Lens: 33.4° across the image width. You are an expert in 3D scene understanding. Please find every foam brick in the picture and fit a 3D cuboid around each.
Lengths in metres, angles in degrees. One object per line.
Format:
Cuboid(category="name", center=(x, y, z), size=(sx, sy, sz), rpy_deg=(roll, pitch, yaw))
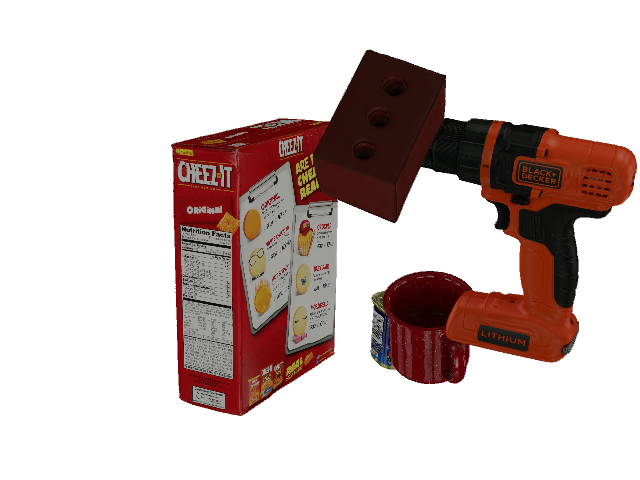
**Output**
Cuboid(category="foam brick", center=(0.036, -0.061, 0.629), size=(0.053, 0.078, 0.051), rpy_deg=(21, -18, 13))

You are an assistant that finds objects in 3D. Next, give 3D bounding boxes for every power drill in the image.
Cuboid(category="power drill", center=(0.144, -0.004, 0.846), size=(0.185, 0.188, 0.057), rpy_deg=(13, 31, 20))

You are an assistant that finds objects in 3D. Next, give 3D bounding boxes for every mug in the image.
Cuboid(category="mug", center=(0.116, 0.097, 1.076), size=(0.093, 0.081, 0.117), rpy_deg=(-18, 38, -16))

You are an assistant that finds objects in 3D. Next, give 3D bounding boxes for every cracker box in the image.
Cuboid(category="cracker box", center=(-0.051, 0.015, 0.886), size=(0.072, 0.214, 0.163), rpy_deg=(8, 16, 27))

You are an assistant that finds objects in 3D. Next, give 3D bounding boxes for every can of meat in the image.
Cuboid(category="can of meat", center=(0.113, 0.107, 1.340), size=(0.101, 0.084, 0.058), rpy_deg=(-12, 30, -27))
